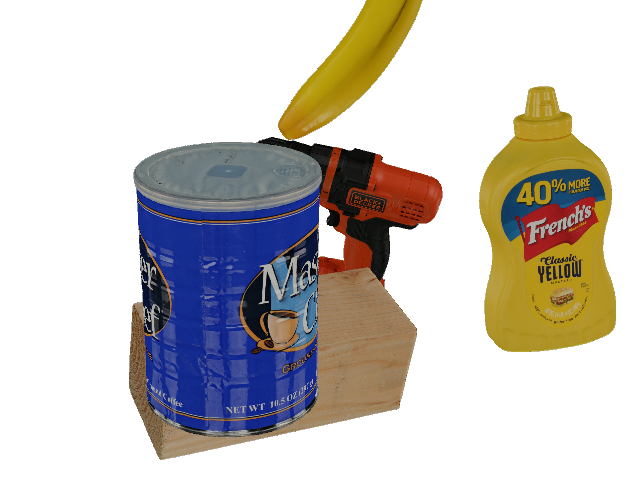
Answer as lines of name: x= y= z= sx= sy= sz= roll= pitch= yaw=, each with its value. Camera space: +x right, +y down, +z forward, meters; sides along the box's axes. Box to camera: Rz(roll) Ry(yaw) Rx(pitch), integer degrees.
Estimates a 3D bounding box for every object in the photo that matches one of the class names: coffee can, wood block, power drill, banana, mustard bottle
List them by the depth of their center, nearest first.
coffee can: x=-0.051 y=0.025 z=0.608 sx=0.103 sy=0.140 sz=0.103 roll=1 pitch=22 yaw=0
banana: x=0.032 y=-0.150 z=0.756 sx=0.070 sy=0.197 sz=0.037 roll=-7 pitch=-41 yaw=43
mustard bottle: x=0.166 y=-0.017 z=0.784 sx=0.096 sy=0.191 sz=0.058 roll=-8 pitch=17 yaw=-6
wood block: x=-0.040 y=0.095 z=0.853 sx=0.205 sy=0.090 sz=0.091 roll=-8 pitch=36 yaw=-24
power drill: x=0.011 y=-0.012 z=1.046 sx=0.184 sy=0.057 sz=0.188 roll=16 pitch=-43 yaw=2
